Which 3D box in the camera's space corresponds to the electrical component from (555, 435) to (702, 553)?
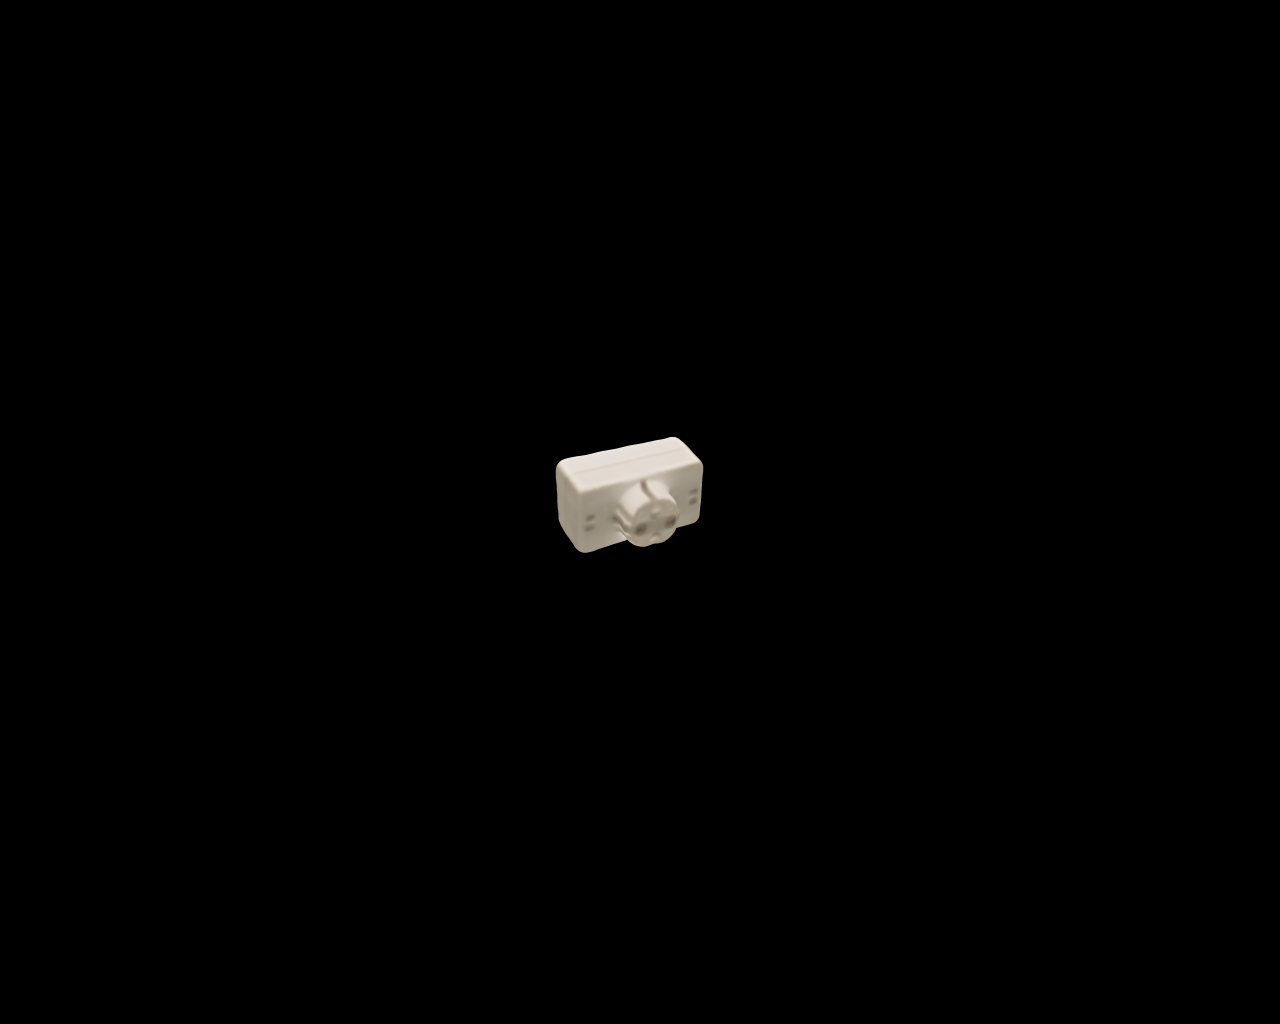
[{"bbox_3d":[0.001,-0.003,0.650,0.083,0.047,0.076,-14,36,-20],"label":"electrical component"}]
